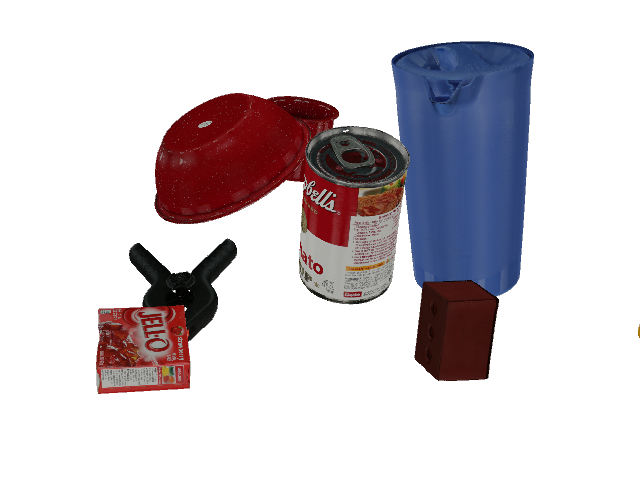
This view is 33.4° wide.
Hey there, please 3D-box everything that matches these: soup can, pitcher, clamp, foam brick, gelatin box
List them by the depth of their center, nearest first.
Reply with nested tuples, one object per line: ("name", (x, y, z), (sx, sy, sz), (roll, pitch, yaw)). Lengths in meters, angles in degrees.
("soup can", (0.021, -0.016, 0.718), (0.068, 0.102, 0.068), (3, 38, -2))
("gelatin box", (-0.145, 0.086, 0.870), (0.073, 0.030, 0.089), (-2, 29, -9))
("foam brick", (0.120, 0.080, 0.950), (0.051, 0.078, 0.053), (-2, 18, -21))
("pitcher", (0.146, -0.073, 1.058), (0.149, 0.243, 0.145), (-14, 25, -22))
("clamp", (-0.141, 0.049, 1.154), (0.120, 0.039, 0.171), (-13, 38, -7))

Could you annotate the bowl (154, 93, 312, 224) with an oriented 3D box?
("bowl", (-0.091, -0.086, 0.969), (0.162, 0.055, 0.162), (-21, 32, 13))

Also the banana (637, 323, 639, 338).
("banana", (0.300, 0.037, 0.697), (0.198, 0.037, 0.069), (-2, 32, 1))

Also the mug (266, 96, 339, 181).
("mug", (-0.023, -0.125, 1.299), (0.093, 0.081, 0.117), (17, 25, 20))
